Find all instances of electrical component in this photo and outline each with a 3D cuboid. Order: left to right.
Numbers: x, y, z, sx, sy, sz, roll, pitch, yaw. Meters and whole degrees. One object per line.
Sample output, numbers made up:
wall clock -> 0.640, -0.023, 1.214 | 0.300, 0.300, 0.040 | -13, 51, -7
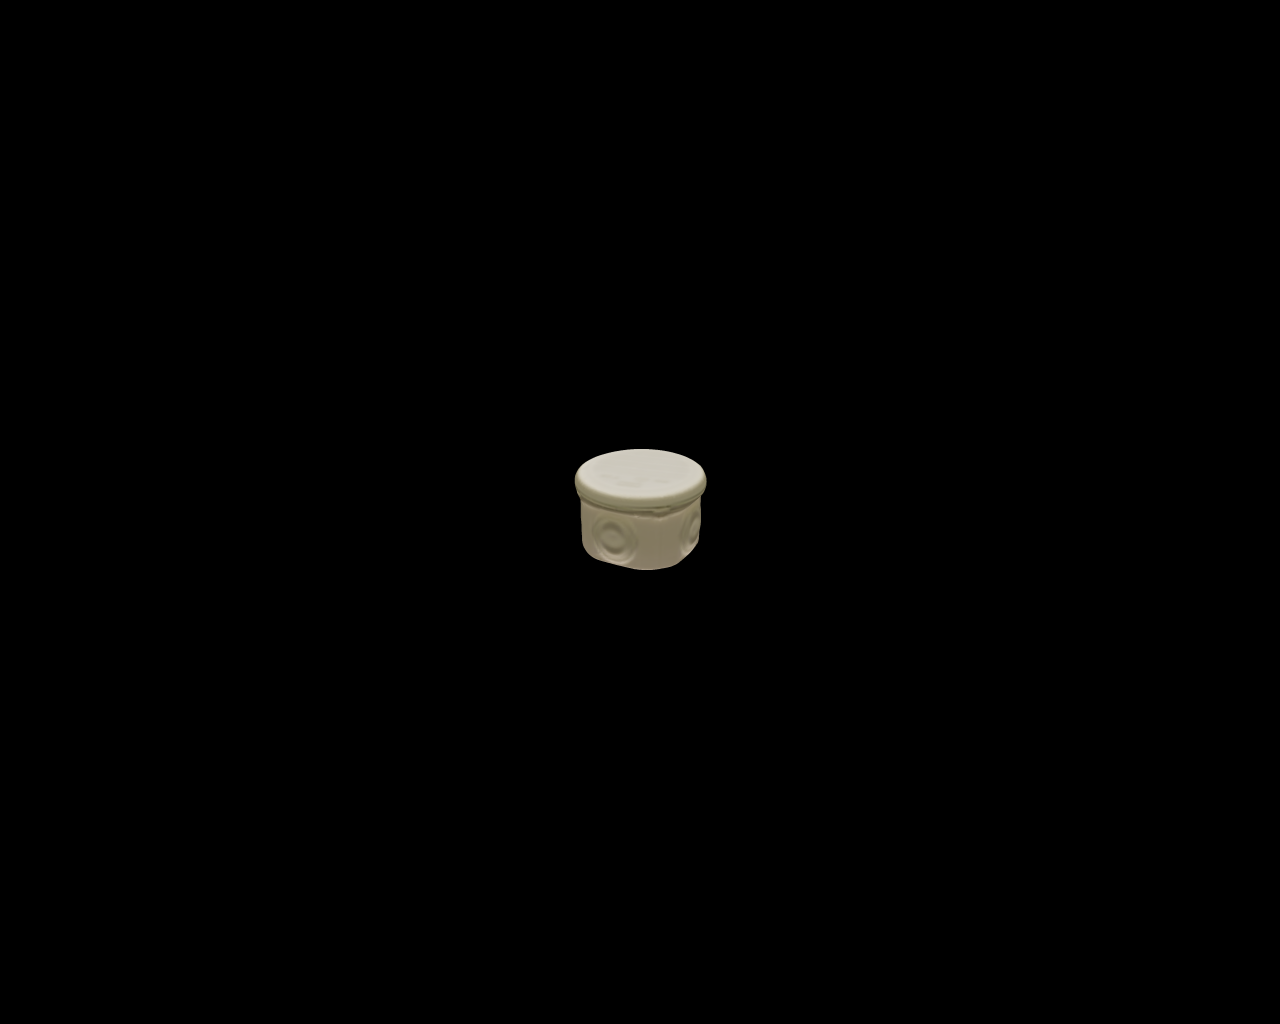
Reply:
electrical component -> 0.001, -0.003, 0.650 | 0.080, 0.050, 0.080 | 0, 25, 0
